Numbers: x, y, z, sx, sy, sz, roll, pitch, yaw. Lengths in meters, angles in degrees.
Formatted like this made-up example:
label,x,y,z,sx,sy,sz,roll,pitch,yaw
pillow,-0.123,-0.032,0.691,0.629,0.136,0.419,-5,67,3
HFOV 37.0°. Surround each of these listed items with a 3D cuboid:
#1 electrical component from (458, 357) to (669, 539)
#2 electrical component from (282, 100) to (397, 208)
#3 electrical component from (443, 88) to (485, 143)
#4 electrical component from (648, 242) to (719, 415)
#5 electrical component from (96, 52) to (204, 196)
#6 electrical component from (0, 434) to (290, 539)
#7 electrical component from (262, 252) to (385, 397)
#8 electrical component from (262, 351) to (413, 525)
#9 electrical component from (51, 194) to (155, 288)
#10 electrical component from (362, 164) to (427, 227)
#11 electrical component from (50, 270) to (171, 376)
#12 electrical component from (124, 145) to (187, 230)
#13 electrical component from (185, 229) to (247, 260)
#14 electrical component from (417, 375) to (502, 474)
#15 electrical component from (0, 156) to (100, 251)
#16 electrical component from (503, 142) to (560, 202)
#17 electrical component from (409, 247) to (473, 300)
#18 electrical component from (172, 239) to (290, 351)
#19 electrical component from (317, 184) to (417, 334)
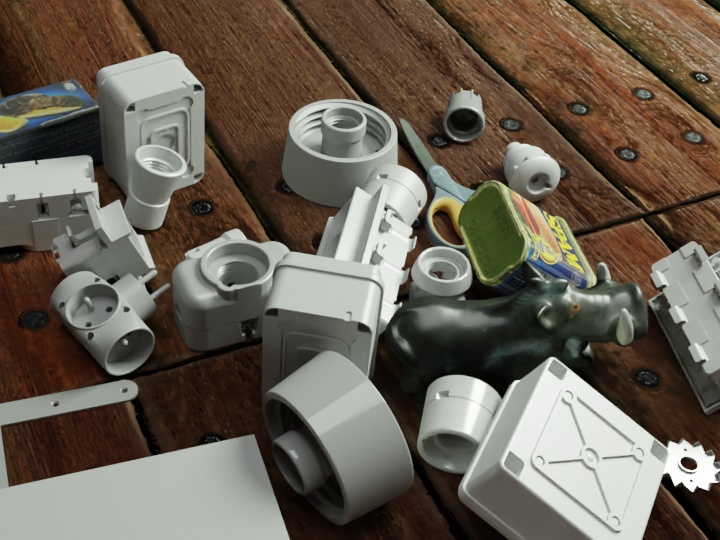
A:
label,x,y,z,sx,sy,sz,roll,pitch,yaw
electrical component,0.135,0.133,0.704,0.109,0.056,0.108,39,46,-3
electrical component,-0.017,-0.114,0.982,0.108,0.060,0.108,3,42,-3
electrical component,0.102,-0.153,1.055,0.040,0.040,0.046,7,36,2
electrical component,0.275,0.040,0.835,0.079,0.063,0.121,-33,40,18
electrical component,-0.182,-0.125,0.936,0.078,0.113,0.057,-23,52,-28
electrical component,-0.141,0.177,0.648,0.186,0.060,0.105,-10,45,-17
electrical component,-0.027,0.048,0.765,0.078,0.113,0.057,9,45,3
electrical component,-0.022,0.114,0.701,0.060,0.108,0.108,-29,52,-24
electrical component,-0.203,-0.014,0.846,0.064,0.081,0.042,-27,47,-2
electrical component,0.024,-0.055,0.928,0.055,0.055,0.047,18,47,13
electrical component,-0.180,0.029,0.811,0.079,0.044,0.077,-38,57,-20
electrical component,-0.176,-0.067,0.907,0.044,0.065,0.044,17,34,-12
electrical component,-0.114,-0.007,0.870,0.046,0.040,0.040,-23,49,-22
electrical component,0.069,0.109,0.753,0.055,0.055,0.047,13,46,8
electrical component,-0.263,-0.054,0.891,0.089,0.055,0.050,-8,44,-15
electrical component,0.153,-0.096,0.995,0.048,0.048,0.062,-7,37,-14
electrical component,0.063,0.016,0.852,0.048,0.055,0.066,-1,43,-8
electrical component,-0.095,0.016,0.831,0.095,0.059,0.053,-14,46,-20
electrical component,0.000,0.000,0.851,0.063,0.078,0.121,32,40,-15
